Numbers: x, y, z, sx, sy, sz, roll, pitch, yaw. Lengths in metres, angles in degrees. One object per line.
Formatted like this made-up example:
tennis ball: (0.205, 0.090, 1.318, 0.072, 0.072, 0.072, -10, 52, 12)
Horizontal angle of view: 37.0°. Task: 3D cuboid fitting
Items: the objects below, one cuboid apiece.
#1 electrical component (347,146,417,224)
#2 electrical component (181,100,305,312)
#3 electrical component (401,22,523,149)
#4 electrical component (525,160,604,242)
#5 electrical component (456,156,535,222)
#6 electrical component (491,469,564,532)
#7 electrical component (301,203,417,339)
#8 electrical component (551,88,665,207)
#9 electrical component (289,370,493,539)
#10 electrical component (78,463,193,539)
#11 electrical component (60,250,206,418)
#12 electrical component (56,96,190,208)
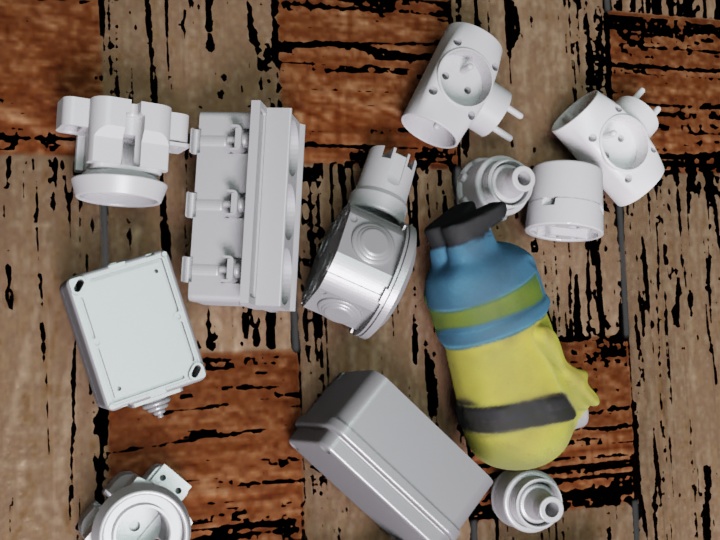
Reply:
electrical component: (0.016, -0.056, 0.728, 0.040, 0.040, 0.046, 23, 72, -17)
electrical component: (-0.072, -0.037, 0.676, 0.063, 0.079, 0.121, 2, 84, 9)
electrical component: (0.079, -0.119, 0.753, 0.079, 0.044, 0.077, 30, 76, -16)
electrical component: (0.147, -0.049, 0.767, 0.055, 0.055, 0.047, 9, 79, -19)
electrical component: (0.099, -0.058, 0.745, 0.048, 0.062, 0.048, 2, 85, -20)
electrical component: (0.117, 0.157, 0.732, 0.043, 0.062, 0.043, 0, 88, -15)
electrical component: (0.000, 0.000, 0.695, 0.051, 0.080, 0.080, 24, 78, -11)
electrical component: (0.193, -0.101, 0.793, 0.077, 0.044, 0.079, 46, 72, -11)
electrical component: (0.018, 0.123, 0.692, 0.113, 0.078, 0.057, 44, 70, -11)
electrical component: (-0.133, 0.155, 0.644, 0.058, 0.057, 0.078, 43, 73, -12)
electrical component: (-0.137, 0.043, 0.650, 0.062, 0.061, 0.096, -18, 92, -21)
electrical component: (-0.146, -0.070, 0.659, 0.078, 0.058, 0.057, 5, 83, -28)
